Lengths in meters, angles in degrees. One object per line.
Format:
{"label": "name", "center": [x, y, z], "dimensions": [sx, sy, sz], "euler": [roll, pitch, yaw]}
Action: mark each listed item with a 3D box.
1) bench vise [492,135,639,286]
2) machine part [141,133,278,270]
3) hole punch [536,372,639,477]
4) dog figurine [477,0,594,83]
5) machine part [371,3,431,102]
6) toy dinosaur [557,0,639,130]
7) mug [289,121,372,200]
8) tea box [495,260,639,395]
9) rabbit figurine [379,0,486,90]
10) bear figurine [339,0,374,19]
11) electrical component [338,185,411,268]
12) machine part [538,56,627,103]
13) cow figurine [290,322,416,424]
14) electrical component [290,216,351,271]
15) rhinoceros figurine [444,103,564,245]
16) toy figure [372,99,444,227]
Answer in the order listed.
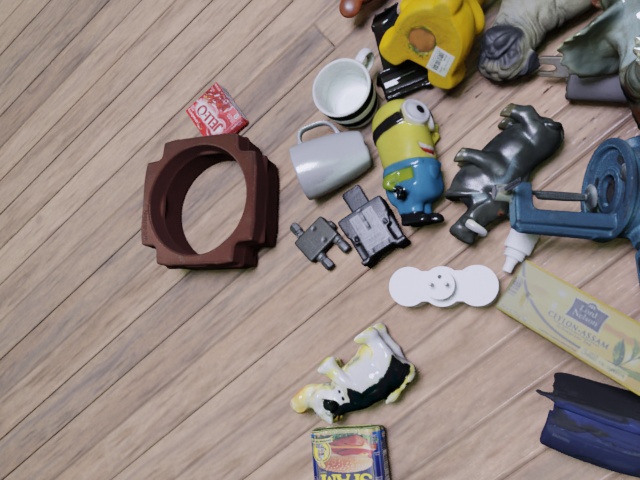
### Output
{"label": "bench vise", "center": [0.317, -0.023, 0.602], "dimensions": [0.241, 0.128, 0.223], "euler": [5, 74, 3]}
{"label": "machine part", "center": [-0.169, -0.054, 0.833], "dimensions": [0.201, 0.087, 0.201], "euler": [-3, 81, 21]}
{"label": "hole punch", "center": [0.303, 0.210, 0.587], "dimensions": [0.142, 0.115, 0.092], "euler": [17, 95, 24]}
{"label": "dog figurine", "center": [0.304, -0.292, 0.691], "dimensions": [0.173, 0.121, 0.190], "euler": [13, 100, 26]}
{"label": "machine part", "center": [0.111, -0.274, 0.787], "dimensions": [0.084, 0.039, 0.139], "euler": [-18, 76, 23]}
{"label": "toy dinosaur", "center": [0.381, -0.117, 0.525], "dimensions": [0.131, 0.192, 0.404], "euler": [-34, 90, 12]}
{"label": "mug", "center": [0.016, -0.123, 0.780], "dimensions": [0.107, 0.080, 0.109], "euler": [-18, 68, 7]}
{"label": "tea box", "center": [0.295, 0.097, 0.614], "dimensions": [0.170, 0.098, 0.068], "euler": [32, 94, 22]}
{"label": "rabbit figurine", "center": [0.169, -0.315, 0.707], "dimensions": [0.122, 0.162, 0.173], "euler": [28, 57, 15]}
{"label": "bear figurine", "center": [0.114, -0.405, 0.782], "dimensions": [0.196, 0.132, 0.120], "euler": [-33, 68, 32]}
{"label": "electrical component", "center": [0.068, -0.028, 0.755], "dimensions": [0.075, 0.047, 0.119], "euler": [-30, 73, 14]}
{"label": "machine part", "center": [0.390, -0.200, 0.641], "dimensions": [0.243, 0.079, 0.079], "euler": [9, 84, 22]}
{"label": "cow figurine", "center": [0.043, 0.195, 0.717], "dimensions": [0.167, 0.068, 0.098], "euler": [-43, 74, 11]}
{"label": "electrical component", "center": [-0.002, -0.002, 0.791], "dimensions": [0.063, 0.021, 0.094], "euler": [-48, 67, 8]}
{"label": "rhinoceros figurine", "center": [0.229, -0.082, 0.692], "dimensions": [0.112, 0.073, 0.190], "euler": [40, 95, 12]}
{"label": "toy figure", "center": [0.119, -0.106, 0.731], "dimensions": [0.089, 0.082, 0.180], "euler": [-8, 80, 18]}
